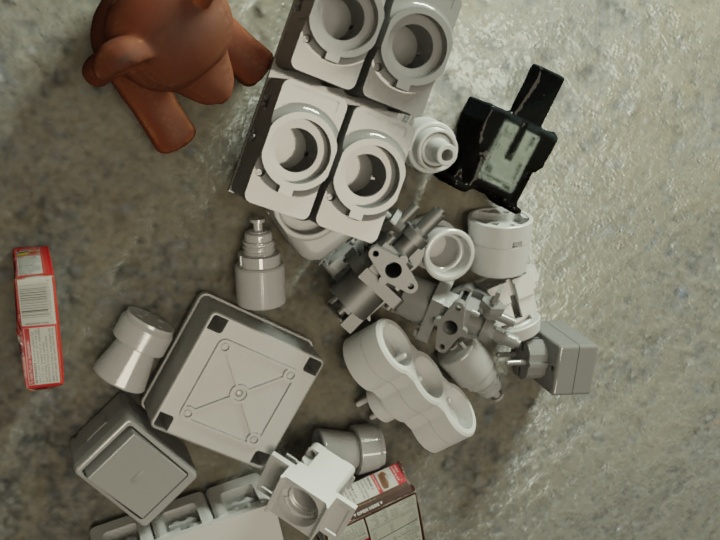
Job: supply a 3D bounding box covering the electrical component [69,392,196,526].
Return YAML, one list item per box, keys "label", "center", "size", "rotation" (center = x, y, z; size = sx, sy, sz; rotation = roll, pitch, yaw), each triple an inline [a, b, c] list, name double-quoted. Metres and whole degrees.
- label: "electrical component"
  center: [-0.178, 0.158, 0.867]
  size: [0.062, 0.061, 0.096]
  rotation: [-44, 116, -2]

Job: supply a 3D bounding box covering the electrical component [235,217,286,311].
- label: "electrical component"
  center: [-0.080, -0.004, 0.860]
  size: [0.040, 0.040, 0.078]
  rotation: [-7, 109, -17]

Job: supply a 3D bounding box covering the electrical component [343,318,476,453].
- label: "electrical component"
  center: [0.031, 0.108, 0.931]
  size: [0.074, 0.052, 0.138]
  rotation: [-31, 116, 27]

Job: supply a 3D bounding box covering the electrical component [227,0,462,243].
- label: "electrical component"
  center: [-0.010, -0.124, 0.773]
  size: [0.105, 0.060, 0.186]
  rotation: [18, 95, -21]

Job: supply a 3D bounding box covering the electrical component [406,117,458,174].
- label: "electrical component"
  center: [0.058, -0.098, 0.866]
  size: [0.043, 0.062, 0.043]
  rotation: [-6, 109, -18]

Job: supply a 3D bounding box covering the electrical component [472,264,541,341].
- label: "electrical component"
  center: [0.131, 0.032, 0.945]
  size: [0.066, 0.048, 0.055]
  rotation: [-21, 105, -12]

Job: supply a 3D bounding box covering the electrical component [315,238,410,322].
- label: "electrical component"
  center: [0.000, 0.000, 0.890]
  size: [0.081, 0.042, 0.063]
  rotation: [-42, 112, -4]

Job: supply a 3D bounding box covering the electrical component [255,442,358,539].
- label: "electrical component"
  center: [-0.038, 0.178, 0.878]
  size: [0.081, 0.064, 0.042]
  rotation: [32, 123, 10]

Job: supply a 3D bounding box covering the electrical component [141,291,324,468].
- label: "electrical component"
  center: [-0.104, 0.090, 0.873]
  size: [0.109, 0.056, 0.108]
  rotation: [27, 97, -25]

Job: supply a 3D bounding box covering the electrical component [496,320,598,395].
- label: "electrical component"
  center: [0.160, 0.078, 0.958]
  size: [0.077, 0.066, 0.047]
  rotation: [0, 107, -20]

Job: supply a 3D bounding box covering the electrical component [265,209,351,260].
- label: "electrical component"
  center: [-0.048, -0.058, 0.843]
  size: [0.054, 0.059, 0.095]
  rotation: [-36, 115, -5]

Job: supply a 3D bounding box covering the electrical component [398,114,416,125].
- label: "electrical component"
  center: [-0.001, -0.137, 0.839]
  size: [0.100, 0.048, 0.099]
  rotation: [25, 97, -25]

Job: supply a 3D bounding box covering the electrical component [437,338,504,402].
- label: "electrical component"
  center: [0.102, 0.089, 0.955]
  size: [0.040, 0.040, 0.078]
  rotation: [-43, 117, -2]

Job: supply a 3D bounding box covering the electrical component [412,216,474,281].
- label: "electrical component"
  center: [0.064, -0.019, 0.898]
  size: [0.045, 0.055, 0.045]
  rotation: [-6, 109, -18]

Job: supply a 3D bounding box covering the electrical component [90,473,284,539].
- label: "electrical component"
  center: [-0.142, 0.241, 0.907]
  size: [0.150, 0.062, 0.089]
  rotation: [-17, 112, -14]

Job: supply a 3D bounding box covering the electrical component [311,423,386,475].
- label: "electrical component"
  center: [-0.010, 0.157, 0.935]
  size: [0.055, 0.045, 0.045]
  rotation: [-3, 108, -19]

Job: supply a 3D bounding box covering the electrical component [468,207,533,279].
- label: "electrical component"
  center: [0.118, -0.023, 0.917]
  size: [0.055, 0.055, 0.047]
  rotation: [-7, 113, -18]

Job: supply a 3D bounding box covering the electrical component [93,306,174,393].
- label: "electrical component"
  center: [-0.177, 0.062, 0.845]
  size: [0.045, 0.045, 0.055]
  rotation: [27, 96, -25]
